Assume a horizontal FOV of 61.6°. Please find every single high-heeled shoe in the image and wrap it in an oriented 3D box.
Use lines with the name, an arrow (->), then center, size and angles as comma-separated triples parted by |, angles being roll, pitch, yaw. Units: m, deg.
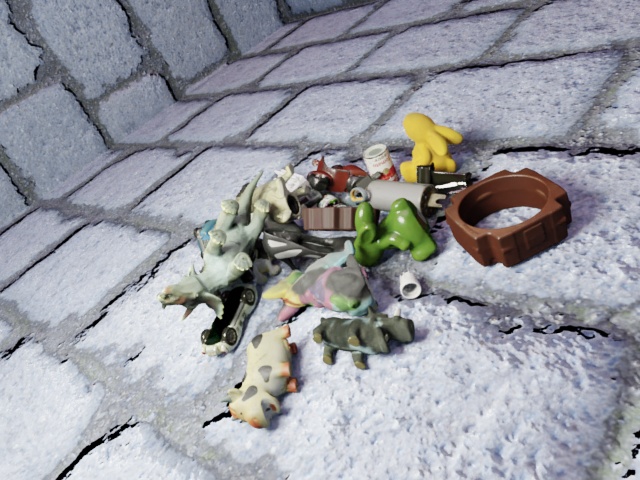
high-heeled shoe -> -0.003, -0.004, 1.217 | 0.249, 0.145, 0.086 | -21, 33, 12

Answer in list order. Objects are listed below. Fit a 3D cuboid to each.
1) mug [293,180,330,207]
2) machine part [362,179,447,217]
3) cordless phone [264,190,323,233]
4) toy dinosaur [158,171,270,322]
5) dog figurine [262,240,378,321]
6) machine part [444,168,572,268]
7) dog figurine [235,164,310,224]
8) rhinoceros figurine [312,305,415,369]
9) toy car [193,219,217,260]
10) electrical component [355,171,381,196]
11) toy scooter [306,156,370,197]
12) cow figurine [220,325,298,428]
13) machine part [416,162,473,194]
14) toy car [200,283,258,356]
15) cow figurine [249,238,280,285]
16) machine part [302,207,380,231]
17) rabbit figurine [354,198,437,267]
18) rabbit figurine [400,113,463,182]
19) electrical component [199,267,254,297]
mug -> -0.022, -0.135, 1.493 | 0.110, 0.080, 0.107 | -4, 27, 33
machine part -> 0.193, -0.100, 1.278 | 0.243, 0.079, 0.079 | 12, 49, 45
cordless phone -> -0.058, -0.051, 1.367 | 0.184, 0.088, 0.147 | -35, 32, -4
toy dinosaur -> -0.204, 0.021, 1.197 | 0.192, 0.131, 0.405 | -53, 8, 40
dog figurine -> -0.005, 0.109, 1.096 | 0.219, 0.108, 0.192 | -27, 30, 9
machine part -> 0.368, -0.045, 1.060 | 0.201, 0.087, 0.202 | -28, 33, -1
dog figurine -> -0.136, -0.083, 1.332 | 0.191, 0.121, 0.172 | -21, 25, 26
rhinoceros figurine -> 0.079, 0.173, 0.978 | 0.190, 0.073, 0.112 | -8, 25, 31
toy car -> -0.260, -0.007, 1.419 | 0.103, 0.109, 0.161 | -15, 4, 10
electrical component -> 0.128, -0.132, 1.385 | 0.094, 0.063, 0.021 | -38, 14, 10
toy scooter -> 0.043, -0.176, 1.438 | 0.184, 0.075, 0.135 | 2, 34, -22
cow figurine -> -0.106, 0.252, 0.981 | 0.127, 0.085, 0.195 | -14, 36, 9
machine part -> 0.293, -0.140, 1.274 | 0.139, 0.084, 0.039 | 10, 14, 29
toy car -> -0.199, 0.175, 1.189 | 0.074, 0.056, 0.202 | -10, 38, 27
cow figurine -> -0.164, 0.029, 1.336 | 0.068, 0.098, 0.167 | -33, 33, -1
machine part -> 0.047, -0.045, 1.243 | 0.179, 0.056, 0.179 | 2, 0, 0
rabbit figurine -> 0.137, -0.003, 1.133 | 0.170, 0.159, 0.121 | -33, 38, 19
rabbit figurine -> 0.263, -0.233, 1.331 | 0.122, 0.173, 0.163 | -39, 29, -26
electrical component -> -0.233, 0.089, 1.338 | 0.115, 0.058, 0.134 | -34, 32, -8
